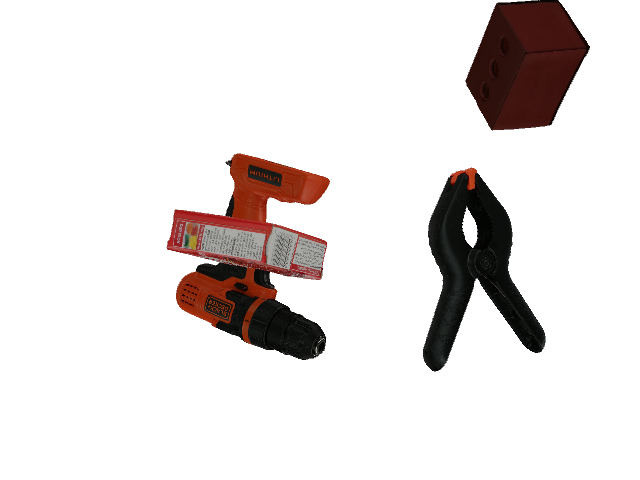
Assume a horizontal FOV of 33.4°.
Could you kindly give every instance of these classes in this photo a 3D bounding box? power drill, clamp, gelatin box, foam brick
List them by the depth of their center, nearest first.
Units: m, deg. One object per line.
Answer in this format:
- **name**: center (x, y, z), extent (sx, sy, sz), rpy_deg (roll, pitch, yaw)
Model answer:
- **gelatin box**: center (-0.046, 0.004, 0.702), extent (0.073, 0.030, 0.089), rpy_deg (9, -4, 24)
- **foam brick**: center (0.144, -0.123, 0.751), extent (0.051, 0.053, 0.078), rpy_deg (-9, -35, -19)
- **clamp**: center (0.124, 0.028, 0.904), extent (0.120, 0.171, 0.039), rpy_deg (-16, 0, -33)
- **power drill**: center (-0.054, 0.015, 1.099), extent (0.185, 0.188, 0.057), rpy_deg (19, 4, 29)
